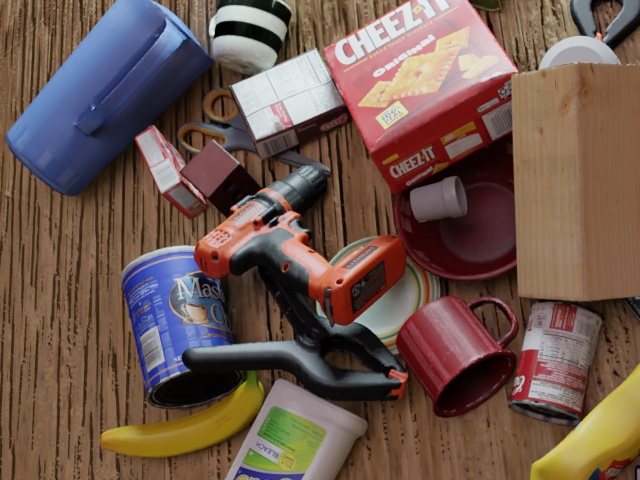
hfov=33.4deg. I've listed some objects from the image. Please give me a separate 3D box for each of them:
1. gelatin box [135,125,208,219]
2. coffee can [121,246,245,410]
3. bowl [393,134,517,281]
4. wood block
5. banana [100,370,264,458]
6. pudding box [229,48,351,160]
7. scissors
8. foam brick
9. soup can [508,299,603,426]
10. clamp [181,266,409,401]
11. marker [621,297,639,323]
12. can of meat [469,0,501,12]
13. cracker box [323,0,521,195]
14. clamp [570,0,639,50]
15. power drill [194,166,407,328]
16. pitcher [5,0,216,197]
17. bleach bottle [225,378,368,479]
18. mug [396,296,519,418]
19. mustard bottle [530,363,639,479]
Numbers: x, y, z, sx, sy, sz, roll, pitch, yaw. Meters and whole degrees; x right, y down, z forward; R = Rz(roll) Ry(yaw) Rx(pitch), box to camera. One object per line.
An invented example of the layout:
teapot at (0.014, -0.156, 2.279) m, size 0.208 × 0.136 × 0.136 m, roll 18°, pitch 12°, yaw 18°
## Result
gelatin box at (-0.167, -0.077, 1.203) m, size 0.030 × 0.073 × 0.089 m, roll -32°, pitch 61°, yaw 5°
coffee can at (-0.144, 0.091, 1.110) m, size 0.103 × 0.102 × 0.140 m, roll -23°, pitch 63°, yaw 11°
bowl at (0.157, -0.027, 1.070) m, size 0.162 × 0.055 × 0.162 m, roll -8°, pitch 67°, yaw 18°
wood block at (0.237, -0.051, 0.969) m, size 0.090 × 0.090 × 0.206 m, roll 1°, pitch 94°, yaw 61°
banana at (-0.129, 0.185, 1.091) m, size 0.198 × 0.069 × 0.037 m, roll -28°, pitch 20°, yaw 16°
pudding box at (-0.034, -0.153, 1.194) m, size 0.113 × 0.039 × 0.090 m, roll -23°, pitch 60°, yaw -4°
scissors at (-0.070, -0.126, 1.219) m, size 0.202 × 0.016 × 0.096 m, roll 7°, pitch 72°, yaw 23°
foam brick at (-0.105, -0.063, 1.172) m, size 0.053 × 0.078 × 0.051 m, roll -46°, pitch 60°, yaw -2°
soup can at (0.218, 0.113, 0.984) m, size 0.069 × 0.068 × 0.102 m, roll 9°, pitch 72°, yaw 24°
clamp at (-0.009, 0.096, 1.051) m, size 0.210 × 0.036 × 0.164 m, roll 17°, pitch 44°, yaw 11°
marker at (0.296, 0.056, 1.005) m, size 0.020 × 0.020 × 0.121 m, roll -34°, pitch 61°, yaw 5°
can of meat at (0.168, -0.310, 1.179) m, size 0.102 × 0.057 × 0.084 m, roll 21°, pitch 76°, yaw 26°
cracker box at (0.106, -0.164, 1.096) m, size 0.164 × 0.072 × 0.214 m, roll -28°, pitch 40°, yaw 8°
clamp at (0.300, -0.276, 1.125) m, size 0.120 × 0.039 × 0.171 m, roll 19°, pitch 77°, yaw 28°
power drill at (-0.007, 0.001, 1.082) m, size 0.188 × 0.057 × 0.184 m, roll 24°, pitch 51°, yaw 35°
pitcher at (-0.246, -0.168, 1.234) m, size 0.243 × 0.149 × 0.145 m, roll -47°, pitch 66°, yaw 2°
bleach bottle at (-0.053, 0.266, 1.031) m, size 0.103 × 0.068 × 0.251 m, roll 23°, pitch 81°, yaw 26°
mug at (0.134, 0.100, 1.008) m, size 0.117 × 0.093 × 0.081 m, roll -42°, pitch 56°, yaw 11°
mustard bottle at (0.242, 0.184, 0.930) m, size 0.191 × 0.096 × 0.058 m, roll -43°, pitch 63°, yaw 0°
